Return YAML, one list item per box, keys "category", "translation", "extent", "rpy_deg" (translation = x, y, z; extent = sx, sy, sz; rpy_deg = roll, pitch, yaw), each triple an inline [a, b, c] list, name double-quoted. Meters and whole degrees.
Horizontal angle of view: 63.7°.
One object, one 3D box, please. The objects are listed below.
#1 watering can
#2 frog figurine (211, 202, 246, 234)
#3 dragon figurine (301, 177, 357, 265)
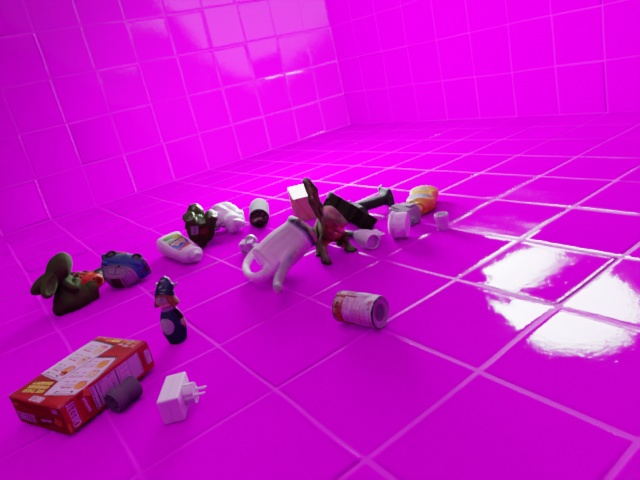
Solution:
- category: "watering can"
  translation: [-0.098, 0.040, 1.389]
  extent: [0.226, 0.102, 0.349]
  rpy_deg: [-41, 23, -12]
- category: "frog figurine"
  translation: [-0.348, -0.085, 1.934]
  extent: [0.137, 0.123, 0.159]
  rpy_deg: [0, -1, -29]
- category: "dragon figurine"
  translation: [0.005, -0.076, 1.505]
  extent: [0.122, 0.239, 0.415]
  rpy_deg: [-21, 22, -10]
